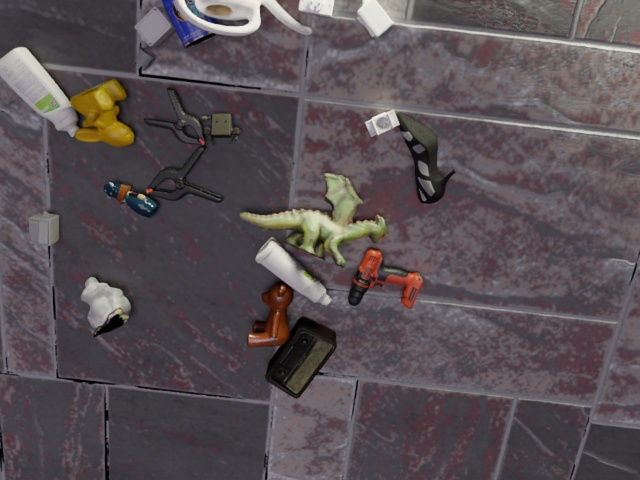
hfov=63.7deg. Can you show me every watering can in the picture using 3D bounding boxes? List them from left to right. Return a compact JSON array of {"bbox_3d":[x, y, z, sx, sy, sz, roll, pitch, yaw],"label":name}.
[{"bbox_3d":[-0.186,-0.606,1.260,0.349,0.103,0.225,-5,89,-27],"label":"watering can"}]

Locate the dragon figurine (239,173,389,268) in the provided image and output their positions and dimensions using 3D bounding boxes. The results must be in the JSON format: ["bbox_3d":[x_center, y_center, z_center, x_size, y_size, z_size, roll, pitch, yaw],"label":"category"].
[{"bbox_3d":[0.004,-0.073,1.442,0.409,0.122,0.243,26,89,-8],"label":"dragon figurine"}]

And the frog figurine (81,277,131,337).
[{"bbox_3d":[-0.648,0.191,1.542,0.162,0.123,0.135,49,116,25],"label":"frog figurine"}]
